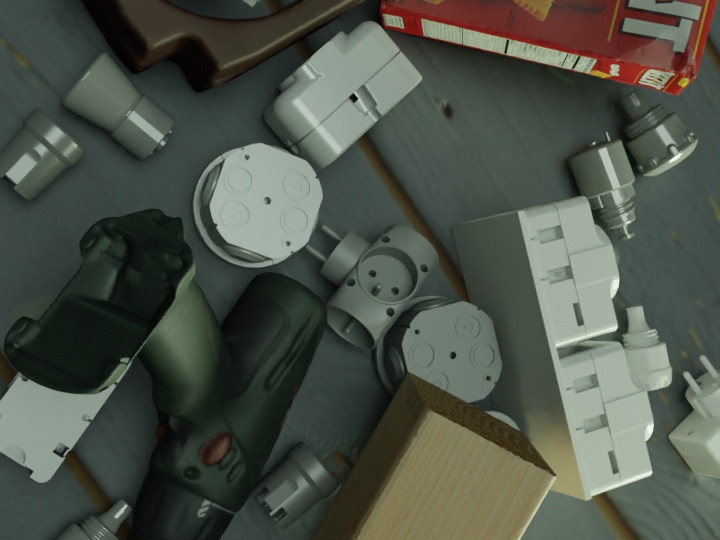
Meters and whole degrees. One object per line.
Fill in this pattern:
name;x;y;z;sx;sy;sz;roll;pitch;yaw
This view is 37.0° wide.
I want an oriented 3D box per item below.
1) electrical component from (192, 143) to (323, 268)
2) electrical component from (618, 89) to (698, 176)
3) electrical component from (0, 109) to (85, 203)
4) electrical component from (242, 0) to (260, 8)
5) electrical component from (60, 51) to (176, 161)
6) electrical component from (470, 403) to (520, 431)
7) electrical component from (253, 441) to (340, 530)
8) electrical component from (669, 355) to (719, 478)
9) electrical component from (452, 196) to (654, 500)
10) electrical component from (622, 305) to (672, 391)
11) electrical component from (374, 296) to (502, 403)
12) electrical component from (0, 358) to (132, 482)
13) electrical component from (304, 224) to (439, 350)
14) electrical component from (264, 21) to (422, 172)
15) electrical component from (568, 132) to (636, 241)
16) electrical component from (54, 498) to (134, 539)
electrical component;-0.066;-0.042;0.698;0.080;0.051;0.080;1;87;-18
electrical component;0.216;-0.104;0.798;0.048;0.048;0.062;-34;91;-16
electrical component;-0.200;-0.070;0.663;0.040;0.040;0.046;43;82;-12
electrical component;-0.090;-0.212;0.594;0.121;0.063;0.078;32;37;-15
electrical component;-0.150;-0.100;0.680;0.065;0.044;0.044;40;77;-17
electrical component;0.080;0.120;0.740;0.055;0.047;0.055;1;87;-18
electrical component;-0.043;0.142;0.704;0.046;0.040;0.040;-40;99;-10
electrical component;0.269;0.099;0.803;0.083;0.047;0.075;-40;99;-16
electrical component;0.131;0.050;0.730;0.060;0.105;0.186;-14;92;-18
electrical component;0.208;0.057;0.792;0.035;0.035;0.061;-11;89;-18
electrical component;0.054;0.057;0.733;0.080;0.051;0.080;1;87;-18
electrical component;-0.186;0.076;0.651;0.050;0.056;0.089;37;77;-13
electrical component;0.000;0.000;0.720;0.079;0.044;0.077;37;65;4
electrical component;-0.015;-0.118;0.717;0.095;0.054;0.059;-44;101;-15
electrical component;0.182;-0.060;0.785;0.040;0.040;0.078;-23;95;-18
electrical component;-0.166;0.167;0.665;0.035;0.035;0.061;47;73;-11
